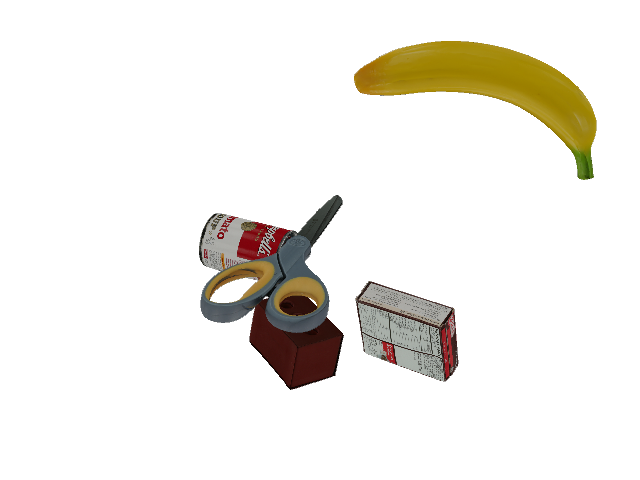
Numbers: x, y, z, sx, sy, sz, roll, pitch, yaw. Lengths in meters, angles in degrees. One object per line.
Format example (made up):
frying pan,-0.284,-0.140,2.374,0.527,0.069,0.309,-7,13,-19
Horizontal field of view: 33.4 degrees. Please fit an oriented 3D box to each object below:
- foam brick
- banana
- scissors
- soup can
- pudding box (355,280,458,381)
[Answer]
foam brick,-0.023,0.091,0.995,0.052,0.051,0.078,-13,38,-32
banana,0.125,-0.109,0.783,0.197,0.069,0.037,20,-3,-7
scissors,-0.005,0.016,0.784,0.096,0.016,0.201,22,34,29
soup can,-0.083,0.010,1.261,0.102,0.068,0.068,14,5,20
pudding box,0.099,0.103,1.212,0.114,0.090,0.039,16,45,28
